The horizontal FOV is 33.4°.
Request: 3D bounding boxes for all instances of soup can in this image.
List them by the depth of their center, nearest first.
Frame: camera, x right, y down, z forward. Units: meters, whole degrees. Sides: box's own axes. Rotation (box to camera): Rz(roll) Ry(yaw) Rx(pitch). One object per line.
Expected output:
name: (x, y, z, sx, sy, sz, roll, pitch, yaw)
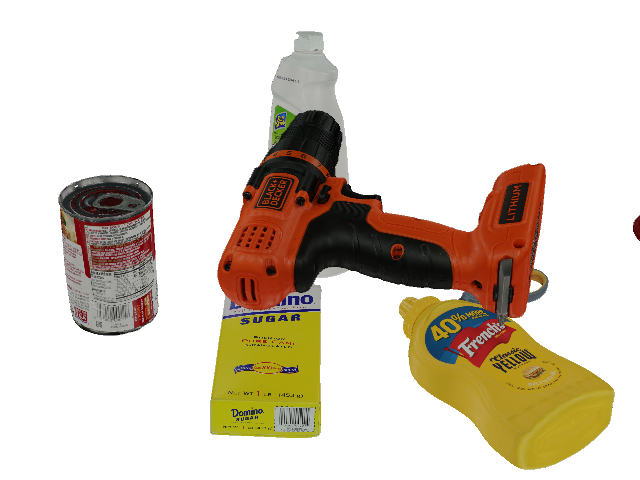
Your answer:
soup can: (-0.156, 0.012, 0.798, 0.068, 0.102, 0.068, 1, 30, -1)

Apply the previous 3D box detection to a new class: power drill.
power drill: (0.044, -0.019, 0.675, 0.188, 0.057, 0.184, 5, 41, 14)

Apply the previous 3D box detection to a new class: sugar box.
sugar box: (-0.046, 0.101, 0.953, 0.093, 0.048, 0.176, 3, 34, -2)

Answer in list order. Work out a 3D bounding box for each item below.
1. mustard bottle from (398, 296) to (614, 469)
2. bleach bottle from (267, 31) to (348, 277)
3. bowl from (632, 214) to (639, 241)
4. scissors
mustard bottle: (0.125, 0.095, 0.822, 0.096, 0.058, 0.192, -21, 36, -27)
bleach bottle: (-0.010, -0.093, 1.136, 0.103, 0.251, 0.067, 17, 23, 38)
bowl: (0.417, 0.015, 1.149, 0.162, 0.055, 0.162, -1, 25, 0)
scissors: (0.157, 0.050, 1.151, 0.201, 0.016, 0.096, -10, 40, -29)
